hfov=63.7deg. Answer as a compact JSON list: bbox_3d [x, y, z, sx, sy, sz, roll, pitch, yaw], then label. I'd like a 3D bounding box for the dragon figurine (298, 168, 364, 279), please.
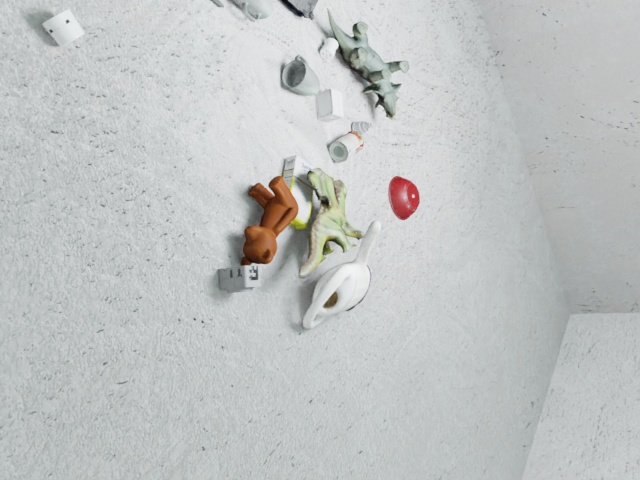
[{"bbox_3d":[0.004,-0.069,1.362,0.415,0.121,0.242,-34,106,-65],"label":"dragon figurine"}]

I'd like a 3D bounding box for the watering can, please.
[{"bbox_3d":[0.079,0.095,1.345,0.105,0.345,0.224,40,13,17],"label":"watering can"}]
